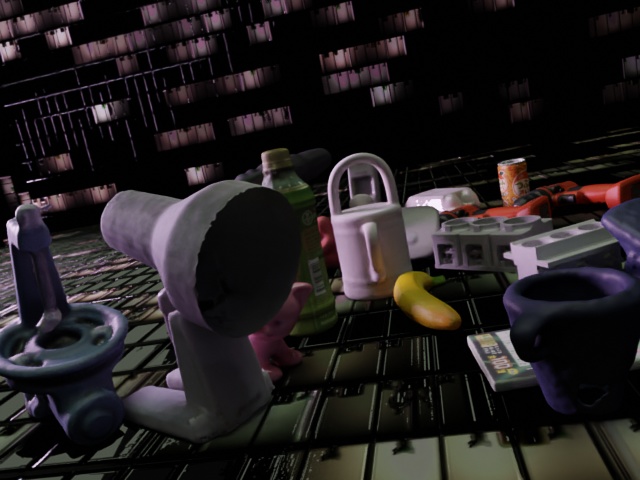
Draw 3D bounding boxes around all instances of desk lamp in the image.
[{"bbox_3d":[-0.109,0.057,0.495,0.202,0.214,0.118,-3,13,38],"label":"desk lamp"}]

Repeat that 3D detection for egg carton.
[{"bbox_3d":[0.251,-0.066,1.177,0.107,0.069,0.149,-18,12,-34],"label":"egg carton"}]

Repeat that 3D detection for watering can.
[{"bbox_3d":[0.064,-0.024,0.801,0.101,0.194,0.172,-15,11,-19],"label":"watering can"}]

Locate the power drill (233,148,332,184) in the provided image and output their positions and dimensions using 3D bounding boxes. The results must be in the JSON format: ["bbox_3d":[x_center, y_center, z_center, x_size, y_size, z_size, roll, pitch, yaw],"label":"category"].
[{"bbox_3d":[-0.066,-0.024,0.903,0.230,0.208,0.075,-16,11,-25],"label":"power drill"}]

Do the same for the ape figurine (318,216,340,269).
[{"bbox_3d":[0.009,0.004,0.999,0.076,0.092,0.078,-8,11,19],"label":"ape figurine"}]

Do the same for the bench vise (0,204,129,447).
[{"bbox_3d":[-0.274,0.077,0.550,0.206,0.220,0.122,-4,13,36],"label":"bench vise"}]

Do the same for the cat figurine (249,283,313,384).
[{"bbox_3d":[-0.067,0.081,0.589,0.127,0.118,0.067,-5,12,33],"label":"cat figurine"}]

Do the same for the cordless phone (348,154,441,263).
[{"bbox_3d":[0.115,-0.052,0.921,0.147,0.185,0.094,-8,11,21],"label":"cordless phone"}]

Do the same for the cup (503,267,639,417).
[{"bbox_3d":[0.173,0.079,0.398,0.118,0.095,0.091,-20,13,-39],"label":"cup"}]

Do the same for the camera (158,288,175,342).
[{"bbox_3d":[-0.135,0.067,0.789,0.136,0.101,0.143,-10,10,7],"label":"camera"}]

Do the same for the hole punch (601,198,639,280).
[{"bbox_3d":[0.372,0.002,0.609,0.109,0.091,0.101,-15,11,-19],"label":"hole punch"}]
